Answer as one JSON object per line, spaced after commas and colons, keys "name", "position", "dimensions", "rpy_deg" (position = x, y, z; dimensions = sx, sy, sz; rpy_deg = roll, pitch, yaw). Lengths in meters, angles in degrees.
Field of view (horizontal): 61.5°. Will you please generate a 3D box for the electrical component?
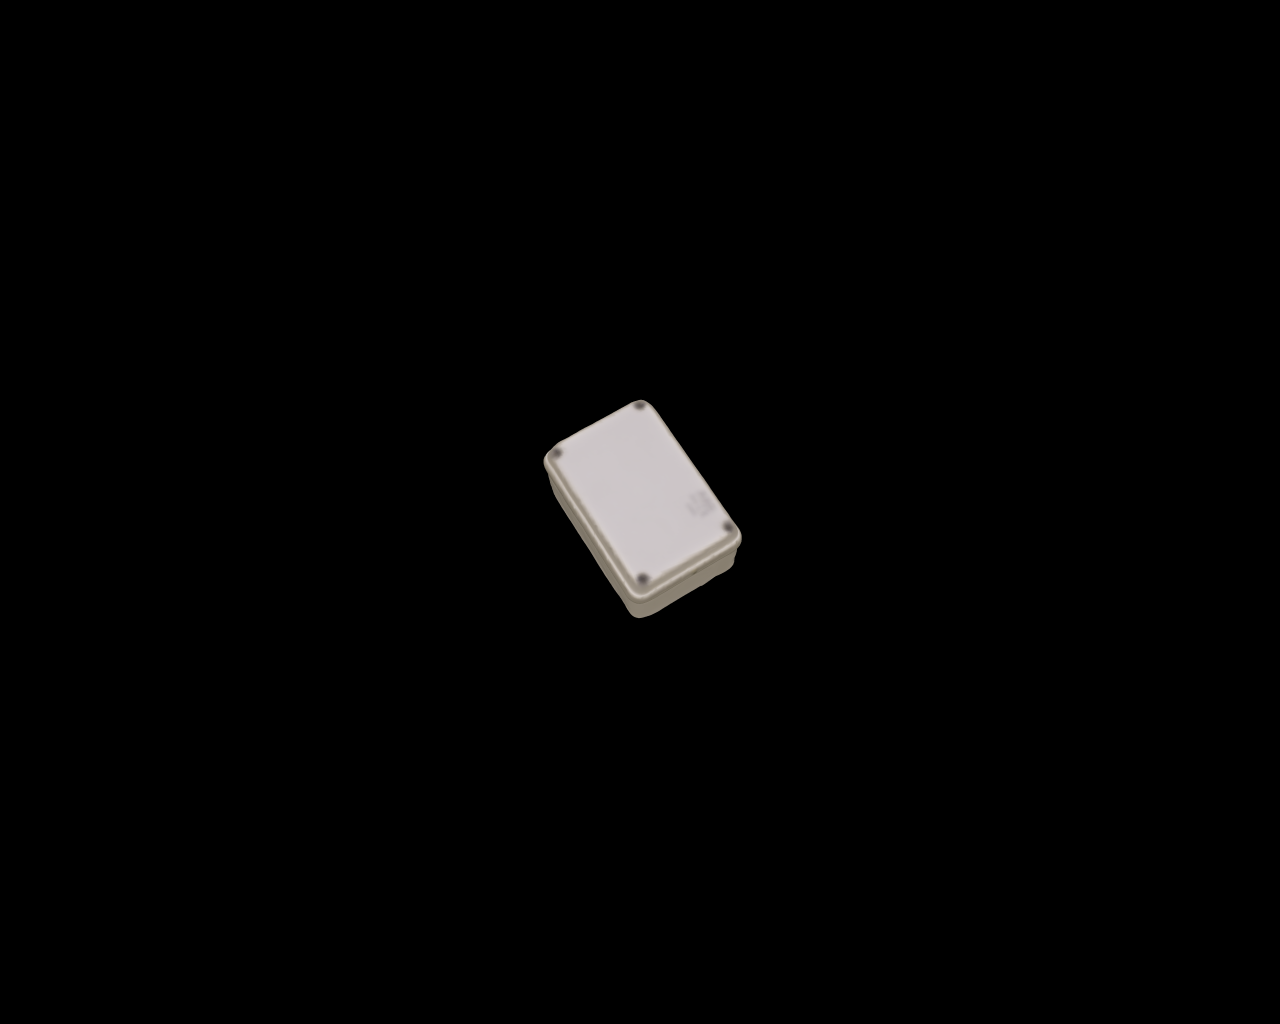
{"name": "electrical component", "position": [0.001, -0.003, 0.650], "dimensions": [0.078, 0.113, 0.057], "rpy_deg": [-30, -19, -12]}
